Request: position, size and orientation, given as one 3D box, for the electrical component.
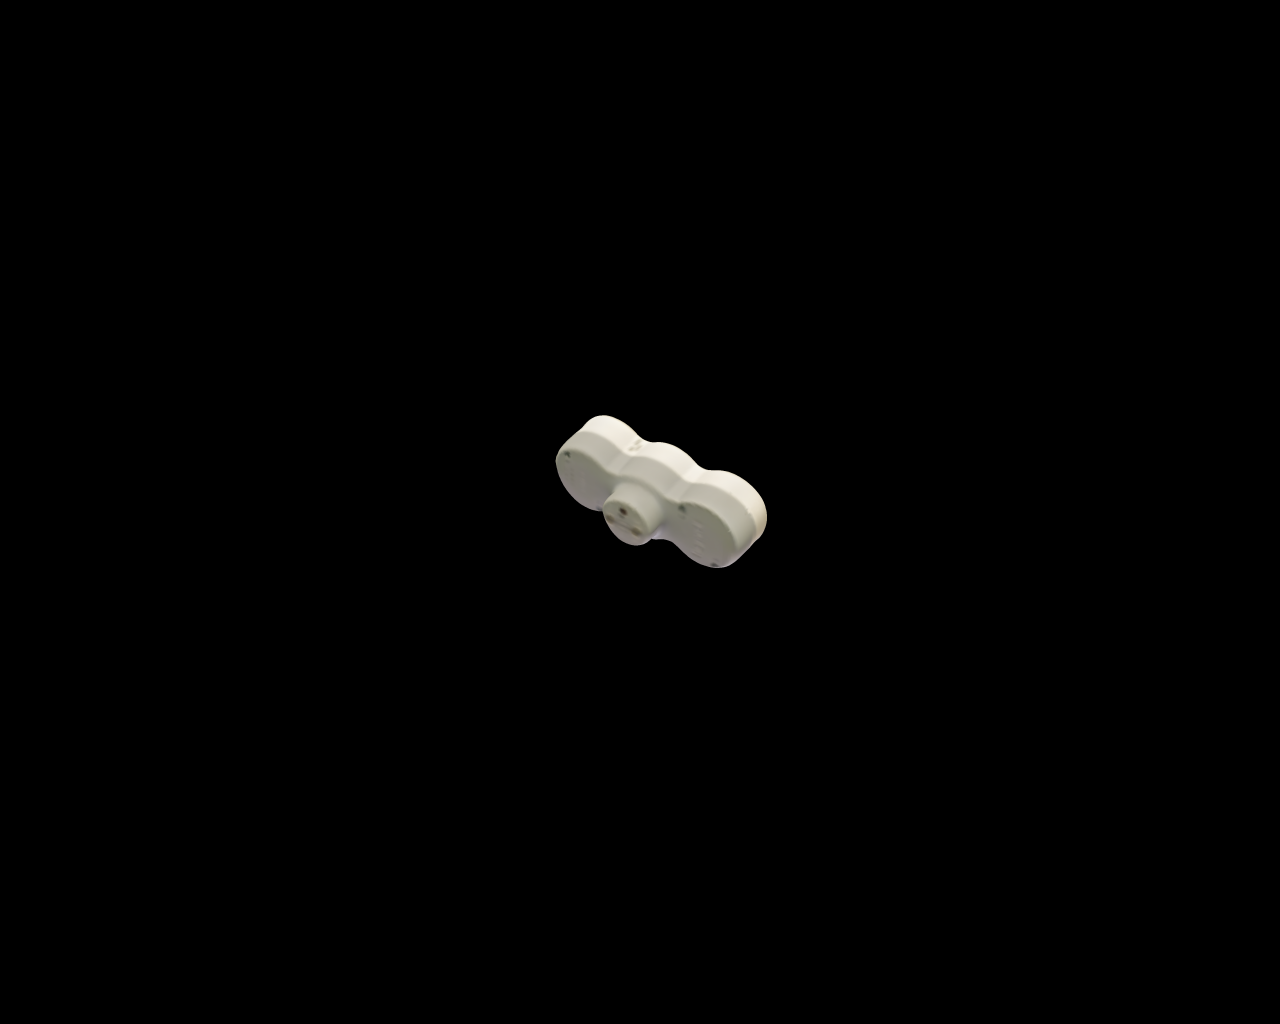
[{"bbox_3d":[0.001,-0.003,0.650,0.138,0.052,0.074,27,50,25],"label":"electrical component"}]
